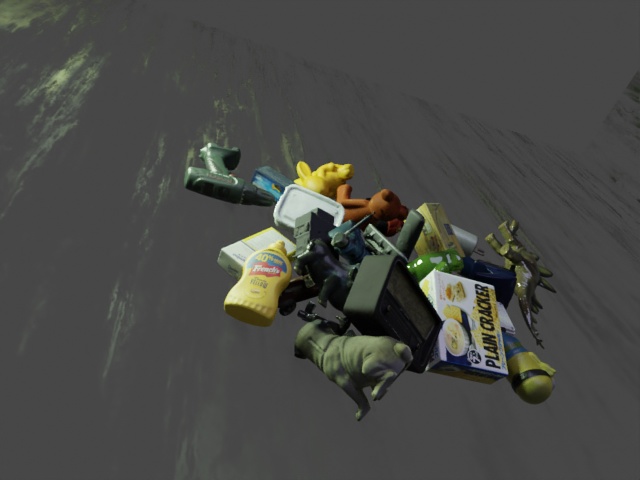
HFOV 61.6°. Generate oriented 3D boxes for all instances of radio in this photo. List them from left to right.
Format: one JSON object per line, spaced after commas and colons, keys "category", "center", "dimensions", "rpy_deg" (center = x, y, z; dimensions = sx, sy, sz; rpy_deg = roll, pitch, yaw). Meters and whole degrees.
{"category": "radio", "center": [0.142, 0.143, 1.006], "dimensions": [0.073, 0.229, 0.131], "rpy_deg": [-1, 50, 41]}

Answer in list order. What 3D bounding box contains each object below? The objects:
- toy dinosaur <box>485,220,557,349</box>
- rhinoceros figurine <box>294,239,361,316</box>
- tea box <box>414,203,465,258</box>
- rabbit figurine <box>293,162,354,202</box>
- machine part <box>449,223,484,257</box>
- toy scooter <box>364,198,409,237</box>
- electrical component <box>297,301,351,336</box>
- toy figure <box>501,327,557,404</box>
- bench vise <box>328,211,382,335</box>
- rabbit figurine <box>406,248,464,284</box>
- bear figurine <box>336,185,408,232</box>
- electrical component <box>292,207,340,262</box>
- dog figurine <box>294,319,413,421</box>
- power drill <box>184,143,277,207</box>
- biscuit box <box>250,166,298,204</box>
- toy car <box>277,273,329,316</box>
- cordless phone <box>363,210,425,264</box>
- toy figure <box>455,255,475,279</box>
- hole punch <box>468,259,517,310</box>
{"category": "toy dinosaur", "center": [0.556, 0.095, 1.487], "dimensions": [0.198, 0.105, 0.471], "rpy_deg": [34, 41, -8]}
{"category": "rhinoceros figurine", "center": [0.035, 0.081, 1.066], "dimensions": [0.190, 0.112, 0.073], "rpy_deg": [44, -2, 9]}
{"category": "tea box", "center": [0.306, -0.005, 1.444], "dimensions": [0.068, 0.098, 0.169], "rpy_deg": [-2, 63, -37]}
{"category": "rabbit figurine", "center": [0.003, -0.164, 1.523], "dimensions": [0.162, 0.121, 0.173], "rpy_deg": [25, 29, 12]}
{"category": "machine part", "center": [0.371, -0.011, 1.579], "dimensions": [0.243, 0.079, 0.079], "rpy_deg": [26, 29, 3]}
{"category": "toy scooter", "center": [0.207, -0.065, 1.549], "dimensions": [0.135, 0.075, 0.184], "rpy_deg": [9, 29, -16]}
{"category": "electrical component", "center": [0.009, 0.156, 1.056], "dimensions": [0.102, 0.045, 0.078], "rpy_deg": [23, -10, 7]}
{"category": "toy figure", "center": [0.420, 0.269, 1.152], "dimensions": [0.089, 0.082, 0.180], "rpy_deg": [-10, 47, -28]}
{"category": "bench vise", "center": [0.106, 0.076, 1.155], "dimensions": [0.129, 0.223, 0.241], "rpy_deg": [-24, 57, 4]}
{"category": "rabbit figurine", "center": [0.284, 0.116, 1.275], "dimensions": [0.159, 0.121, 0.170], "rpy_deg": [1, 51, -29]}
{"category": "bear figurine", "center": [0.136, -0.095, 1.417], "dimensions": [0.120, 0.196, 0.132], "rpy_deg": [44, 43, -27]}
{"category": "electrical component", "center": [-0.003, -0.004, 1.229], "dimensions": [0.114, 0.058, 0.134], "rpy_deg": [27, 56, -39]}
{"category": "dog figurine", "center": [0.052, 0.187, 0.936], "dimensions": [0.191, 0.172, 0.121], "rpy_deg": [42, 22, 17]}
{"category": "power drill", "center": [-0.237, -0.164, 1.404], "dimensions": [0.232, 0.086, 0.207], "rpy_deg": [8, 40, -20]}
{"category": "biscuit box", "center": [-0.092, -0.126, 1.452], "dimensions": [0.203, 0.059, 0.063], "rpy_deg": [34, 32, 17]}
{"category": "toy car", "center": [-0.040, 0.100, 1.128], "dimensions": [0.202, 0.053, 0.089], "rpy_deg": [-9, 46, -46]}
{"category": "cordless phone", "center": [0.182, -0.014, 1.338], "dimensions": [0.089, 0.184, 0.147], "rpy_deg": [-9, 43, -37]}
{"category": "toy figure", "center": [0.372, 0.054, 1.493], "dimensions": [0.155, 0.057, 0.064], "rpy_deg": [35, 25, 29]}
{"category": "hole punch", "center": [0.425, 0.124, 1.349], "dimensions": [0.116, 0.142, 0.092], "rpy_deg": [17, 25, 16]}
